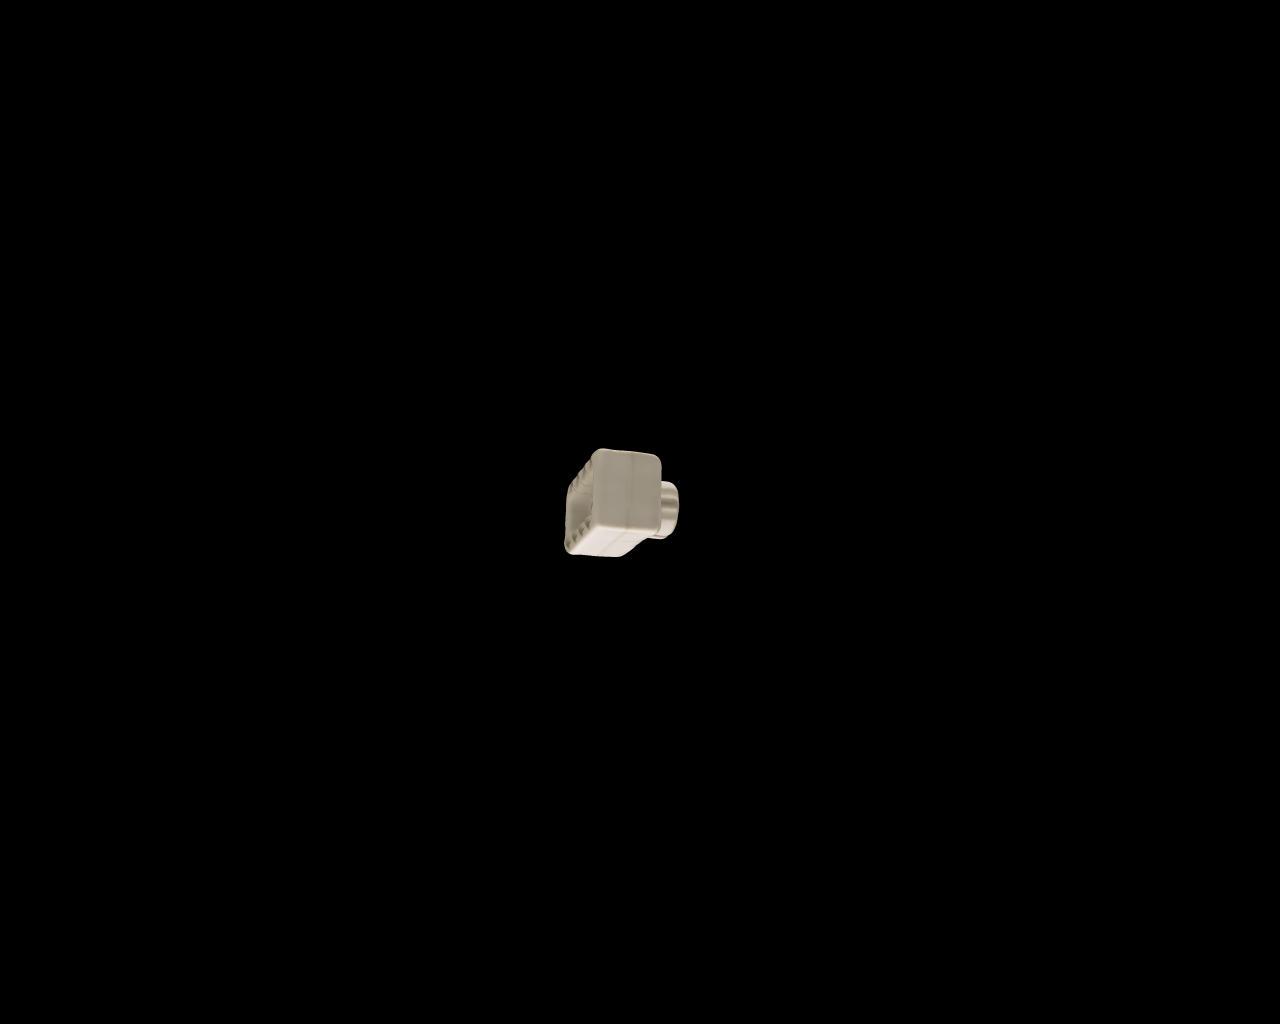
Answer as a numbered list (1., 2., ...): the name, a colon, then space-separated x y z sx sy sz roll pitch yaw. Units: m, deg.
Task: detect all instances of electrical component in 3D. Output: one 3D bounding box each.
1. electrical component: 0.001 -0.003 0.650 0.076 0.047 0.083 4 -14 -15
